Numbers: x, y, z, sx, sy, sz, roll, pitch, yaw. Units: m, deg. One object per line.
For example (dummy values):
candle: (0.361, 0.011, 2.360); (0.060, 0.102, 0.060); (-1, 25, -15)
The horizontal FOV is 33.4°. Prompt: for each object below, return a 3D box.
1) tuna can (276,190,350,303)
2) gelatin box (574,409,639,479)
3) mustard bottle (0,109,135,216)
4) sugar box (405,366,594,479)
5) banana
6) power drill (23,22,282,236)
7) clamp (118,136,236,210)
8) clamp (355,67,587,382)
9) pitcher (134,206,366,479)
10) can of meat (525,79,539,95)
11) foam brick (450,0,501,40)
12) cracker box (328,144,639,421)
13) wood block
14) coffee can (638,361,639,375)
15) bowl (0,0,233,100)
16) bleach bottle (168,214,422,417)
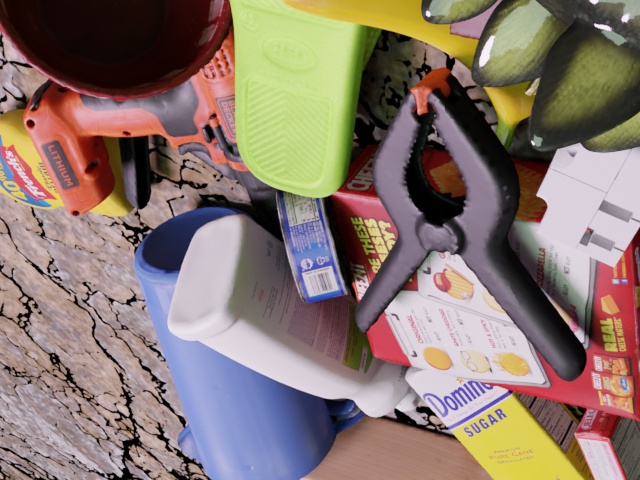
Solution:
tuna can: (-0.005, 0.001, 0.762); (0.034, 0.086, 0.086); (-14, 128, 3)
gelatin box: (0.225, 0.148, 0.789); (0.030, 0.073, 0.089); (-2, 128, 41)
mustard bottle: (-0.247, -0.071, 0.952); (0.192, 0.058, 0.096); (5, 133, 36)
sugar box: (0.158, 0.152, 0.871); (0.176, 0.048, 0.094); (46, 142, -13)
banana: (0.070, -0.117, 0.623); (0.197, 0.037, 0.070); (29, 109, -32)
power drill: (-0.112, -0.070, 0.804); (0.188, 0.057, 0.184); (-10, 122, 16)
clamp: (-0.148, -0.098, 0.855); (0.120, 0.039, 0.171); (-26, 109, 30)
clamp: (0.090, -0.003, 0.659); (0.165, 0.036, 0.210); (16, 131, 27)
pitcher: (-0.064, 0.093, 0.935); (0.145, 0.149, 0.243); (23, 140, 44)
can of meat: (0.175, -0.101, 0.586); (0.084, 0.057, 0.102); (32, 143, 2)
foam brick: (0.109, -0.146, 0.574); (0.051, 0.078, 0.053); (17, 136, 25)
cracker box: (0.127, 0.024, 0.742); (0.214, 0.072, 0.164); (10, 133, 33)
wood block: (0.069, 0.231, 0.986); (0.206, 0.090, 0.090); (11, 137, 30)
coffee can: (0.258, 0.050, 0.609); (0.103, 0.102, 0.140); (28, 142, 12)
bowl: (-0.139, -0.165, 0.700); (0.162, 0.162, 0.055); (44, 162, -9)
bleach bottle: (-0.003, 0.082, 0.845); (0.068, 0.102, 0.250); (-15, 140, 39)
